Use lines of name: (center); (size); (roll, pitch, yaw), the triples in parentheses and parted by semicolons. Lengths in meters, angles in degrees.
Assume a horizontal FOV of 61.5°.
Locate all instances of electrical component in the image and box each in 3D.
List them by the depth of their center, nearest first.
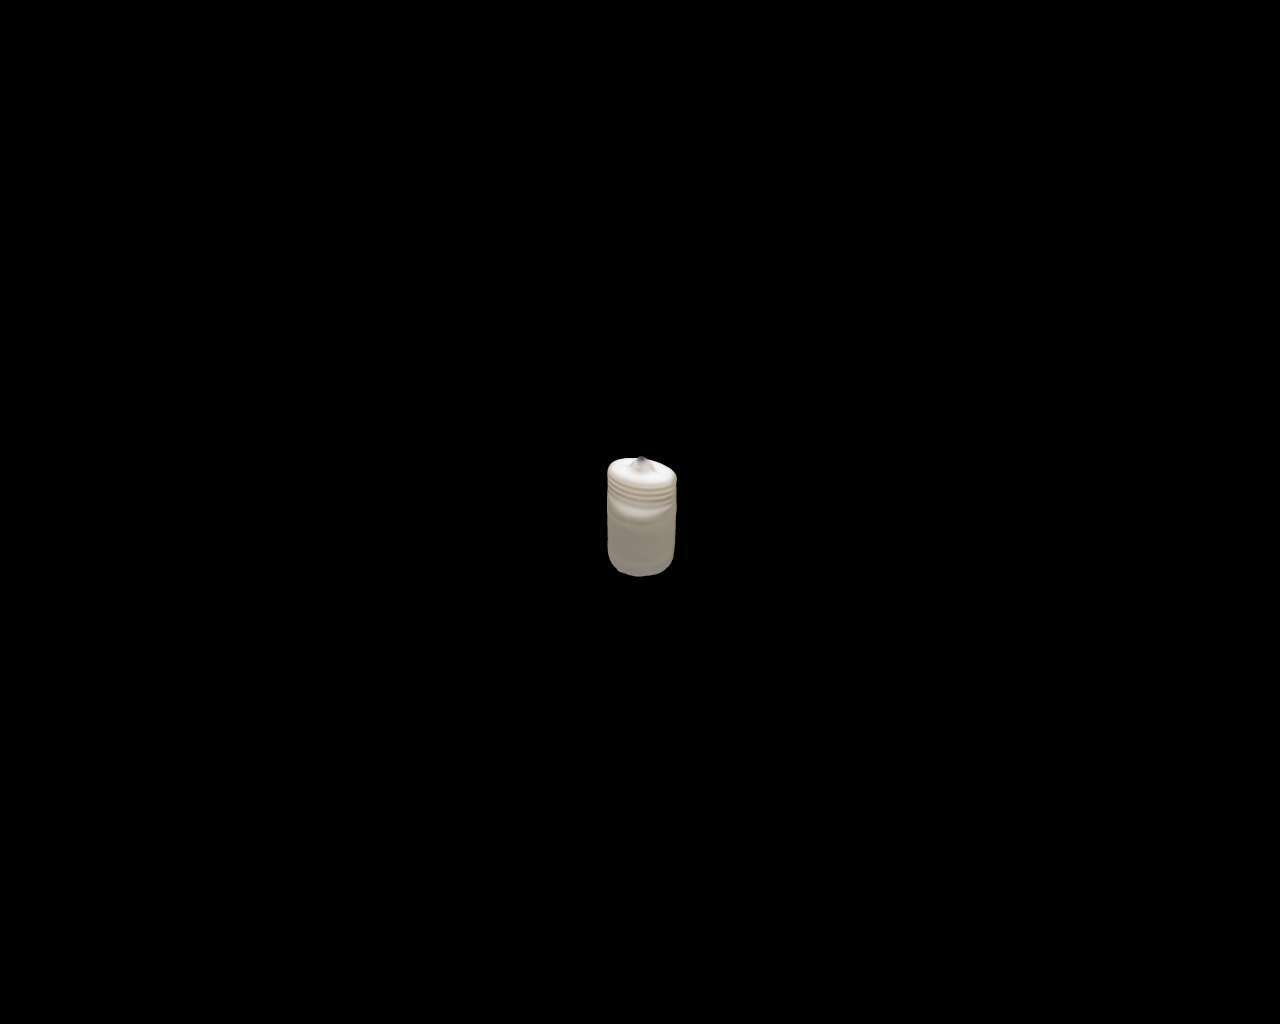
electrical component: (0.001, -0.003, 0.650); (0.043, 0.080, 0.043); (0, 42, 0)
